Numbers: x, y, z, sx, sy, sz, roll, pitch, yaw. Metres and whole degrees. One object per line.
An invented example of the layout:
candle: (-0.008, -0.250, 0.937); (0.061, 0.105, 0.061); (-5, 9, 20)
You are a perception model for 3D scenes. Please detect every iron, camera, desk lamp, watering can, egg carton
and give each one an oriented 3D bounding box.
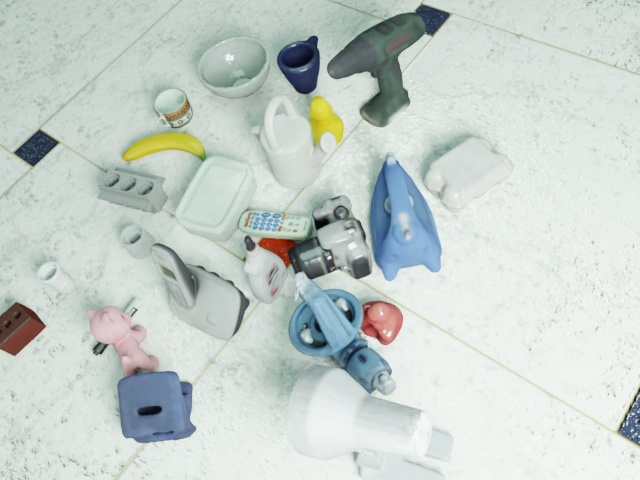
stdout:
iron: (0.135, -0.066, 0.992); (0.118, 0.142, 0.258); (-11, 59, 5)
camera: (0.009, 0.004, 1.001); (0.137, 0.101, 0.143); (-21, 58, -1)
desk lamp: (0.074, 0.259, 0.774); (0.202, 0.214, 0.118); (10, 63, 17)
watering can: (-0.054, -0.190, 1.070); (0.172, 0.194, 0.101); (-4, 60, 9)
egg carton: (0.266, -0.120, 1.039); (0.150, 0.069, 0.107); (-35, 60, -9)

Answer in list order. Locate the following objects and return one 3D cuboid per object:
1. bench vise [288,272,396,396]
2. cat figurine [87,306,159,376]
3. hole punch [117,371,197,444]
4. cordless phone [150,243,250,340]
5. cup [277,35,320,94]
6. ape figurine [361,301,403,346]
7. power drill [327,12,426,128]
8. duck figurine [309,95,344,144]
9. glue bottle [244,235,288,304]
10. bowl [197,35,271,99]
bench vise: (0.036, 0.131, 0.852); (0.206, 0.220, 0.121); (24, 68, 23)
cat figurine: (-0.341, 0.165, 0.968); (0.067, 0.118, 0.127); (-32, 59, -8)
hole punch: (-0.260, 0.267, 0.909); (0.108, 0.091, 0.101); (-9, 59, 6)
cordless phone: (-0.204, 0.081, 0.950); (0.147, 0.185, 0.094); (20, 66, 21)
cup: (-0.032, -0.372, 1.229); (0.091, 0.095, 0.118); (22, 67, 22)
ape figurine: (0.096, 0.126, 0.918); (0.076, 0.092, 0.077); (-20, 58, 0)
power drill: (0.114, -0.322, 1.104); (0.075, 0.209, 0.230); (38, 74, 28)
duck figurine: (0.006, -0.244, 1.153); (0.077, 0.086, 0.104); (-16, 59, 2)
glue bottle: (-0.099, 0.041, 0.959); (0.037, 0.173, 0.078); (16, 65, 20)
bowl: (-0.182, -0.369, 1.270); (0.167, 0.075, 0.167); (-5, 60, 9)
